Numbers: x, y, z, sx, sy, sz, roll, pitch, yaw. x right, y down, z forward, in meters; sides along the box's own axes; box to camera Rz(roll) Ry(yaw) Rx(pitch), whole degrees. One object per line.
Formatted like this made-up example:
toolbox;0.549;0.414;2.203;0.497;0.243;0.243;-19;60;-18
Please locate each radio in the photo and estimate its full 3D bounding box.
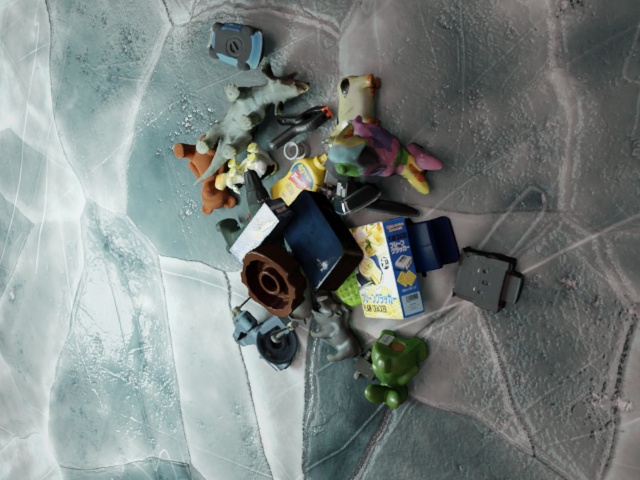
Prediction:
radio;-0.003;-0.004;1.268;0.131;0.073;0.230;-51;54;26

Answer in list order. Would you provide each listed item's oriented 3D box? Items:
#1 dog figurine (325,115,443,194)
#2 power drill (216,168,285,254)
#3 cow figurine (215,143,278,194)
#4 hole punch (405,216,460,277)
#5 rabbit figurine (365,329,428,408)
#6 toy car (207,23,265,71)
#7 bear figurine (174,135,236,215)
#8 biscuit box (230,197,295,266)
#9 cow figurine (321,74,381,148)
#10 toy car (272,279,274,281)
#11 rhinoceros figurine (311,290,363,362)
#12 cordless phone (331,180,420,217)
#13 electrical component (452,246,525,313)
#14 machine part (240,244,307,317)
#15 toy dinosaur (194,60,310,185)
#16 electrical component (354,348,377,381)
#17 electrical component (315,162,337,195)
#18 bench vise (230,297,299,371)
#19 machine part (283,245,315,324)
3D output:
dog figurine;0.140;-0.164;1.130;0.219;0.191;0.108;27;130;9
power drill;-0.188;-0.054;1.426;0.207;0.086;0.232;-24;92;40
cow figurine;-0.198;-0.177;1.431;0.167;0.098;0.068;-31;45;28
hole punch;0.228;0.014;1.174;0.116;0.092;0.142;-18;90;38
rabbit figurine;0.175;0.319;1.233;0.121;0.159;0.170;7;117;23
toy car;-0.202;-0.494;1.375;0.162;0.103;0.109;18;110;19
bear figurine;-0.313;-0.174;1.487;0.120;0.132;0.195;-10;85;15
biscuit box;-0.145;-0.017;1.311;0.059;0.063;0.202;51;130;11
cow figurine;0.072;-0.277;1.236;0.127;0.085;0.194;7;104;27
toy car;-0.149;0.114;1.428;0.202;0.053;0.089;24;124;56
rhinoceros figurine;0.036;0.211;1.341;0.112;0.073;0.190;-35;78;34
cordless phone;0.127;-0.087;1.225;0.184;0.147;0.088;11;97;-10
electrical component;0.352;0.083;1.118;0.134;0.058;0.114;16;108;32
machine part;-0.109;0.094;1.268;0.180;0.056;0.179;21;130;28
toy dinosaur;-0.192;-0.301;1.365;0.131;0.192;0.405;50;129;-1
electrical component;0.120;0.317;1.331;0.063;0.021;0.094;36;115;24
electrical component;0.037;-0.151;1.286;0.078;0.045;0.102;23;118;8
bench vise;-0.134;0.238;1.419;0.223;0.129;0.240;56;142;5
machine part;-0.064;0.115;1.353;0.079;0.079;0.242;11;131;32
